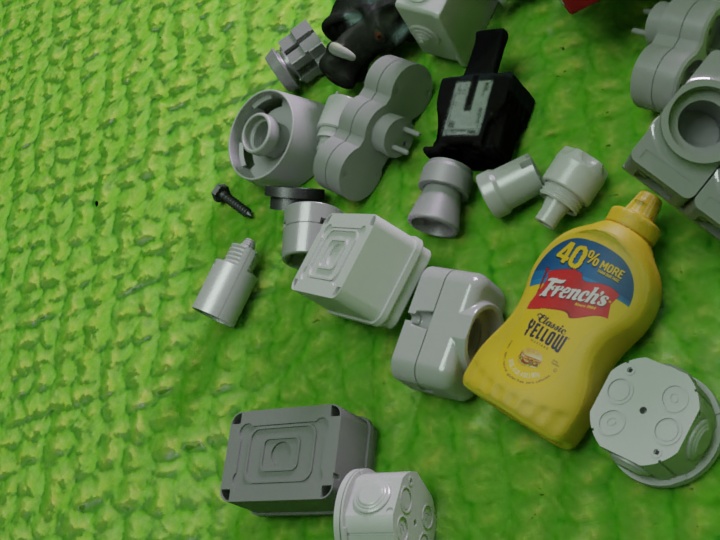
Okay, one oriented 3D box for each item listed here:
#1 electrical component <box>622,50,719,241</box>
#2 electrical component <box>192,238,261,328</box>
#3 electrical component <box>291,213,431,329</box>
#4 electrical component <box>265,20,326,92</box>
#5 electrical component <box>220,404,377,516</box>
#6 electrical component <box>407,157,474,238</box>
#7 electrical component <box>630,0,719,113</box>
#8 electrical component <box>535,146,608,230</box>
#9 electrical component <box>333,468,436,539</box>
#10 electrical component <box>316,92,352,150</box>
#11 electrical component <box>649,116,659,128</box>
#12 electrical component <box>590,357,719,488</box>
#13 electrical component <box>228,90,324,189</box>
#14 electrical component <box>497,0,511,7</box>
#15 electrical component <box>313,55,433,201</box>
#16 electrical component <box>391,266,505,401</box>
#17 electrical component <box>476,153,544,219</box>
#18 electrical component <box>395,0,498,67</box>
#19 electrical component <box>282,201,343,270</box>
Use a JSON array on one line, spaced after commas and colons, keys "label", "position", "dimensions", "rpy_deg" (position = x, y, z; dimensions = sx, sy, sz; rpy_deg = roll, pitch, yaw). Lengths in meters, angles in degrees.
[{"label": "electrical component", "position": [0.262, -0.061, 0.704], "dimensions": [0.150, 0.062, 0.089], "rpy_deg": [39, 92, 9]}, {"label": "electrical component", "position": [-0.119, 0.008, 1.000], "dimensions": [0.043, 0.043, 0.081], "rpy_deg": [16, 76, 40]}, {"label": "electrical component", "position": [0.000, 0.000, 0.882], "dimensions": [0.078, 0.057, 0.113], "rpy_deg": [-63, 22, -8]}, {"label": "electrical component", "position": [-0.061, -0.211, 1.073], "dimensions": [0.055, 0.048, 0.066], "rpy_deg": [-35, 51, 6]}, {"label": "electrical component", "position": [-0.048, 0.154, 0.862], "dimensions": [0.113, 0.057, 0.078], "rpy_deg": [-9, 62, 32]}, {"label": "electrical component", "position": [0.068, -0.061, 0.901], "dimensions": [0.045, 0.045, 0.055], "rpy_deg": [5, 70, 37]}, {"label": "electrical component", "position": [0.247, -0.187, 0.835], "dimensions": [0.074, 0.052, 0.138], "rpy_deg": [26, 83, 41]}, {"label": "electrical component", "position": [0.160, -0.061, 0.837], "dimensions": [0.043, 0.043, 0.062], "rpy_deg": [32, 88, 42]}, {"label": "electrical component", "position": [0.018, 0.185, 0.785], "dimensions": [0.051, 0.080, 0.080], "rpy_deg": [-8, 62, 27]}, {"label": "electrical component", "position": [-0.022, -0.127, 1.003], "dimensions": [0.040, 0.040, 0.078], "rpy_deg": [8, 72, 38]}, {"label": "electrical component", "position": [0.251, -0.090, 0.778], "dimensions": [0.078, 0.058, 0.057], "rpy_deg": [-41, 47, 11]}, {"label": "electrical component", "position": [0.198, 0.101, 0.718], "dimensions": [0.080, 0.051, 0.080], "rpy_deg": [-17, 58, 28]}, {"label": "electrical component", "position": [-0.078, -0.125, 1.044], "dimensions": [0.099, 0.064, 0.099], "rpy_deg": [-12, 71, 39]}, {"label": "electrical component", "position": [0.145, -0.261, 0.953], "dimensions": [0.062, 0.043, 0.043], "rpy_deg": [-42, 49, 11]}, {"label": "electrical component", "position": [0.023, -0.123, 0.961], "dimensions": [0.074, 0.052, 0.138], "rpy_deg": [29, 85, 41]}, {"label": "electrical component", "position": [0.072, 0.050, 0.833], "dimensions": [0.059, 0.054, 0.095], "rpy_deg": [9, 72, 38]}, {"label": "electrical component", "position": [0.123, -0.069, 0.870], "dimensions": [0.046, 0.040, 0.040], "rpy_deg": [-27, 53, 15]}, {"label": "electrical component", "position": [0.080, -0.243, 0.955], "dimensions": [0.048, 0.100, 0.099], "rpy_deg": [21, 80, 27]}, {"label": "electrical component", "position": [-0.043, -0.029, 0.958], "dimensions": [0.055, 0.055, 0.047], "rpy_deg": [-8, 66, 33]}]
